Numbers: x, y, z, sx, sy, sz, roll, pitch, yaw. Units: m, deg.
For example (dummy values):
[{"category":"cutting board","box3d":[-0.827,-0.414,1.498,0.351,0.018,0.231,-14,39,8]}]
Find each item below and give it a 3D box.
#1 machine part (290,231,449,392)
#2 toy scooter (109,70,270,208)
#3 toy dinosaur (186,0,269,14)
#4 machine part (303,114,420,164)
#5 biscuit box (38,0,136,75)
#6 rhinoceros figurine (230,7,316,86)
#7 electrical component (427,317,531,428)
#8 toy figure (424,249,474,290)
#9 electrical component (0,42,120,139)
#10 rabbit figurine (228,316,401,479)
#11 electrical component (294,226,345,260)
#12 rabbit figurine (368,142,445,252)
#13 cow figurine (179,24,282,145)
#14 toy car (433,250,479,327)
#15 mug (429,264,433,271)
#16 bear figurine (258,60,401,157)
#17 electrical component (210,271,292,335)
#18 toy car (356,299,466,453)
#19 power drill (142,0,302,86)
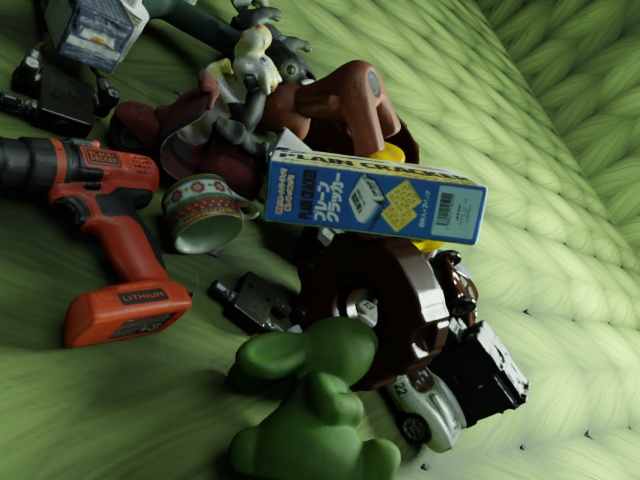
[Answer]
[{"category":"machine part","box3d":[0.048,0.074,0.579,0.056,0.179,0.179,-5,62,-50]},{"category":"toy scooter","box3d":[-0.121,-0.108,0.577,0.183,0.135,0.075,30,39,-30]},{"category":"toy dinosaur","box3d":[-0.202,-0.457,0.834,0.405,0.131,0.192,-10,54,-48]},{"category":"machine part","box3d":[0.077,-0.167,0.909,0.201,0.087,0.201,36,37,-19]},{"category":"biscuit box","box3d":[-0.263,-0.263,0.582,0.062,0.059,0.203,11,37,-44]},{"category":"rhinoceros figurine","box3d":[-0.066,-0.295,0.871,0.190,0.073,0.112,53,32,2]},{"category":"electrical component","box3d":[0.185,0.168,0.696,0.134,0.115,0.058,52,29,1]},{"category":"toy figure","box3d":[0.183,0.029,0.874,0.154,0.064,0.058,40,72,-8]},{"category":"electrical component","box3d":[-0.256,-0.147,0.536,0.102,0.045,0.078,21,43,-37]},{"category":"rabbit figurine","box3d":[-0.009,0.145,0.495,0.159,0.121,0.170,22,55,-4]},{"category":"electrical component","box3d":[-0.001,-0.002,0.695,0.119,0.048,0.075,38,36,-19]},{"category":"rabbit figurine","box3d":[0.118,-0.039,0.769,0.173,0.122,0.162,32,25,-16]},{"category":"cow figurine","box3d":[-0.096,-0.163,0.627,0.098,0.167,0.068,44,32,-10]},{"category":"toy car","box3d":[0.201,0.089,0.771,0.202,0.053,0.089,65,16,-54]},{"category":"mug","box3d":[0.134,0.075,0.761,0.107,0.081,0.109,-64,135,-62]},{"category":"bear figurine","box3d":[-0.005,-0.174,0.757,0.131,0.196,0.120,67,30,-19]},{"category":"electrical component","box3d":[-0.073,0.065,0.574,0.094,0.021,0.063,39,35,-16]},{"category":"toy car","box3d":[0.104,0.161,0.659,0.073,0.056,0.202,-20,75,-55]},{"category":"power drill","box3d":[-0.134,-0.272,0.702,0.207,0.086,0.232,18,15,-21]}]
